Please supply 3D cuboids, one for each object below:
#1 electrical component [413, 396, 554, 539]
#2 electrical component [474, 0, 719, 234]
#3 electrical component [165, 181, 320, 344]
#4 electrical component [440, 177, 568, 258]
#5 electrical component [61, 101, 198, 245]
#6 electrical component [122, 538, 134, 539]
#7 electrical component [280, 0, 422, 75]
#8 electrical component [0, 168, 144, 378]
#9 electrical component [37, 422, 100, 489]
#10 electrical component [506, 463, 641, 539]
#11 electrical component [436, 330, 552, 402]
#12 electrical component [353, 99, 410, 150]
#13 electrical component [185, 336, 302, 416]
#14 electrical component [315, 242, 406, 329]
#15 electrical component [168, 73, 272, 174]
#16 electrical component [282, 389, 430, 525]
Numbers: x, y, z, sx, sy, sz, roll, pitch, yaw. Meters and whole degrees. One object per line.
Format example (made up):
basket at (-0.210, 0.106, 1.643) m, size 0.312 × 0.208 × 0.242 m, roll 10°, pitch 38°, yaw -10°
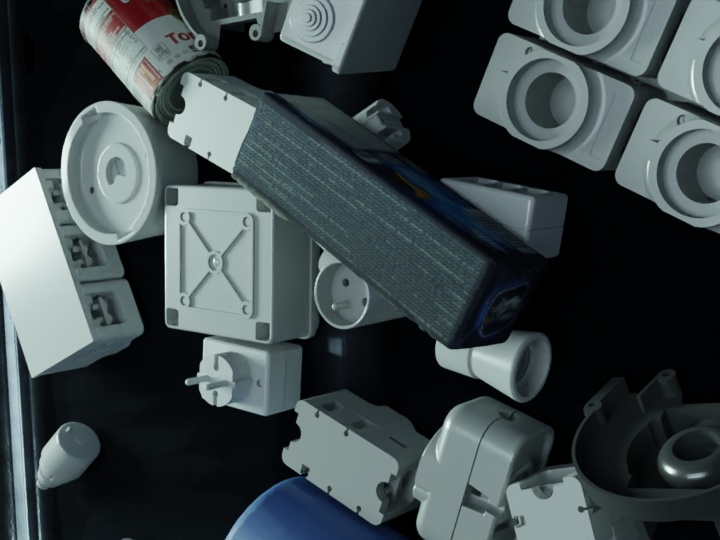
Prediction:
electrical component at (0.075, 0.131, 0.673) m, size 0.059 × 0.054 × 0.095 m, roll 24°, pitch 109°, yaw 32°
electrical component at (0.162, -0.097, 0.580) m, size 0.186 × 0.060 × 0.105 m, roll 32°, pitch 113°, yaw 30°
electrical component at (-0.086, -0.008, 0.776) m, size 0.109 × 0.056 × 0.108 m, roll 6°, pitch 98°, yaw 36°
electrical component at (0.082, -0.013, 0.656) m, size 0.066 × 0.047 × 0.076 m, roll 15°, pitch 104°, yaw 35°
electrical component at (-0.172, -0.075, 0.831) m, size 0.108 × 0.060 × 0.108 m, roll 4°, pitch 98°, yaw 36°
electrical component at (-0.184, 0.254, 0.885) m, size 0.055 × 0.048 × 0.066 m, roll 35°, pitch 114°, yaw 21°
electrical component at (0.001, -0.173, 0.669) m, size 0.048 × 0.100 × 0.099 m, roll 29°, pitch 112°, yaw 17°
electrical component at (-0.246, 0.001, 0.893) m, size 0.089 × 0.062 × 0.150 m, roll -28°, pitch 78°, yaw 35°
electrical component at (-0.258, 0.165, 0.933) m, size 0.078 × 0.040 × 0.040 m, roll -46°, pitch 68°, yaw 31°
electrical component at (0.130, 0.161, 0.634) m, size 0.050 × 0.056 × 0.089 m, roll -17°, pitch 85°, yaw 37°
electrical component at (0.080, 0.052, 0.670) m, size 0.065 × 0.044 × 0.044 m, roll 16°, pitch 104°, yaw 39°
electrical component at (0.005, -0.086, 0.712) m, size 0.046 × 0.040 × 0.040 m, roll -33°, pitch 75°, yaw 28°
electrical component at (-0.091, 0.077, 0.777) m, size 0.066 × 0.077 × 0.047 m, roll 9°, pitch 100°, yaw 36°
electrical component at (0.000, 0.000, 0.700) m, size 0.079 × 0.077 × 0.044 m, roll 45°, pitch 119°, yaw 25°
electrical component at (-0.082, -0.101, 0.764) m, size 0.089 × 0.056 × 0.050 m, roll 31°, pitch 112°, yaw 30°
electrical component at (0.002, 0.123, 0.725) m, size 0.089 × 0.056 × 0.050 m, roll 28°, pitch 110°, yaw 33°
